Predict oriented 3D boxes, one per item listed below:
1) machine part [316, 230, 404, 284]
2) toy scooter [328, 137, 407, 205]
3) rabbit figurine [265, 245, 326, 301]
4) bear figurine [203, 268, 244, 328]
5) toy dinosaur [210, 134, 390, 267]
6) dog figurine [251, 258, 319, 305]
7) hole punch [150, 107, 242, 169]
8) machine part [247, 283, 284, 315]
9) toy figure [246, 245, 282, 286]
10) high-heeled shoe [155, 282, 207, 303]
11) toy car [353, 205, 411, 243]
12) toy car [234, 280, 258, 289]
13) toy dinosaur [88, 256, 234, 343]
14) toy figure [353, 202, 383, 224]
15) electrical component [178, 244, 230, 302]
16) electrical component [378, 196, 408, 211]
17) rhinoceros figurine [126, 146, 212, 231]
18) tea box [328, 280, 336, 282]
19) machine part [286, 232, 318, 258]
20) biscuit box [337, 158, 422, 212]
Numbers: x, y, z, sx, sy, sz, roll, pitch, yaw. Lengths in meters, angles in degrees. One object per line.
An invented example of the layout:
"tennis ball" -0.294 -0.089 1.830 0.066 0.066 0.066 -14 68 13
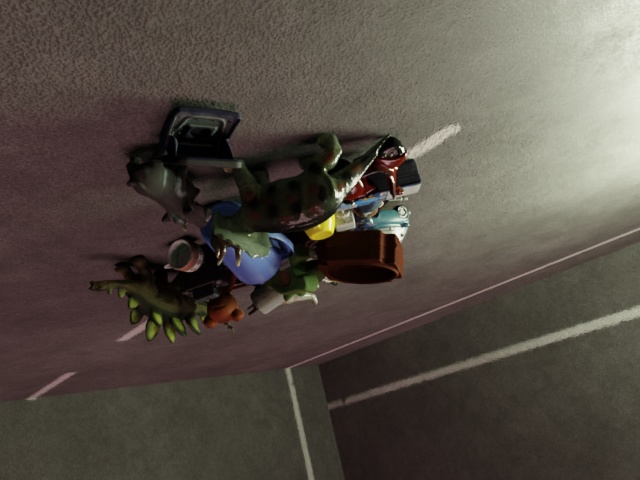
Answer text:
"machine part" 0.103 0.048 1.344 0.201 0.087 0.201 -2 158 15
"toy scooter" 0.103 -0.122 1.098 0.184 0.075 0.135 -24 132 14
"rabbit figurine" -0.049 0.099 1.394 0.159 0.121 0.170 -36 161 29
"bear figurine" -0.255 0.137 1.421 0.120 0.196 0.131 -19 161 5
"toy dinosaur" -0.047 -0.074 1.000 0.405 0.192 0.131 -16 162 10
"dog figurine" -0.109 0.127 1.603 0.191 0.172 0.121 -5 -158 -15
"hole punch" -0.191 -0.158 0.855 0.142 0.092 0.116 -5 -172 -32
"machine part" -0.111 0.134 1.531 0.243 0.079 0.079 -37 156 9
"toy figure" -0.146 0.070 1.486 0.180 0.082 0.089 -22 159 27
"high-heeled shoe" -0.417 0.149 1.507 0.249 0.086 0.145 1 154 -28
"toy car" 0.170 -0.026 1.411 0.161 0.103 0.109 -3 157 -33
"toy car" -0.255 0.123 1.592 0.202 0.053 0.089 -13 167 -15
"toy dinosaur" -0.388 0.165 1.403 0.105 0.198 0.471 -22 157 29
"toy figure" 0.113 -0.082 1.285 0.058 0.064 0.154 -46 172 -16
"electrical component" -0.293 0.085 1.346 0.115 0.134 0.058 -21 160 13
"electrical component" 0.171 -0.094 1.345 0.094 0.021 0.063 -7 159 -23
"rhinoceros figurine" -0.258 -0.084 0.948 0.073 0.112 0.190 -22 151 14
"tea box" 0.095 0.051 1.575 0.170 0.098 0.068 -26 157 34
"machine part" -0.003 -0.004 1.419 0.179 0.056 0.179 -14 161 -5
"biscuit box" 0.116 -0.118 1.181 0.203 0.063 0.059 -13 161 -2
